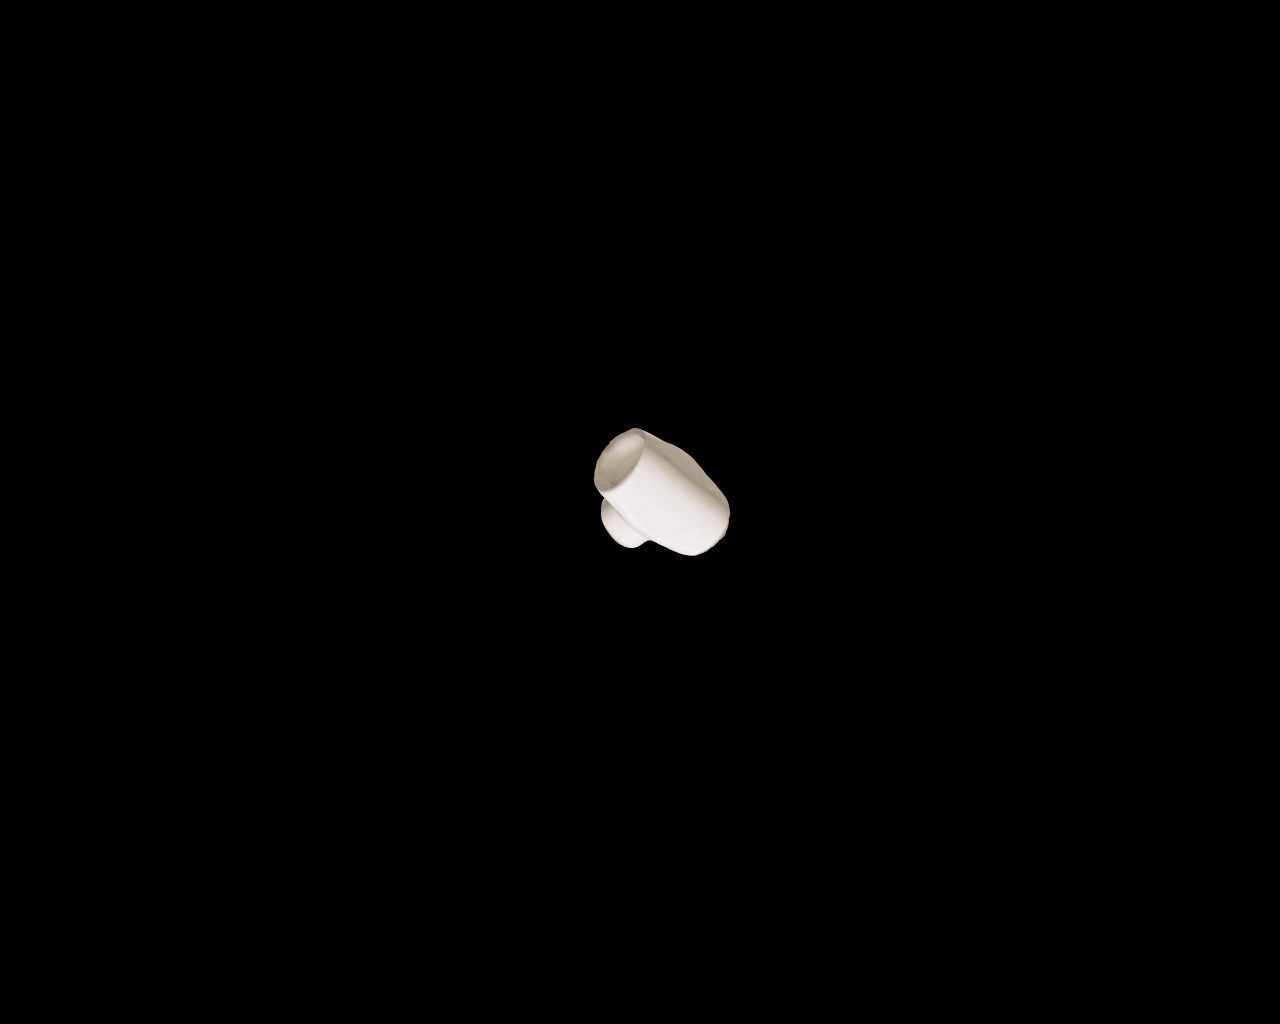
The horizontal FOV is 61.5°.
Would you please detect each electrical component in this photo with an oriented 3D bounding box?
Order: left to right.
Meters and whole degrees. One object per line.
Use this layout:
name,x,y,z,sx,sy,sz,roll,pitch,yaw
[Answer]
electrical component,0.001,-0.003,0.650,0.079,0.044,0.077,-33,-54,29
